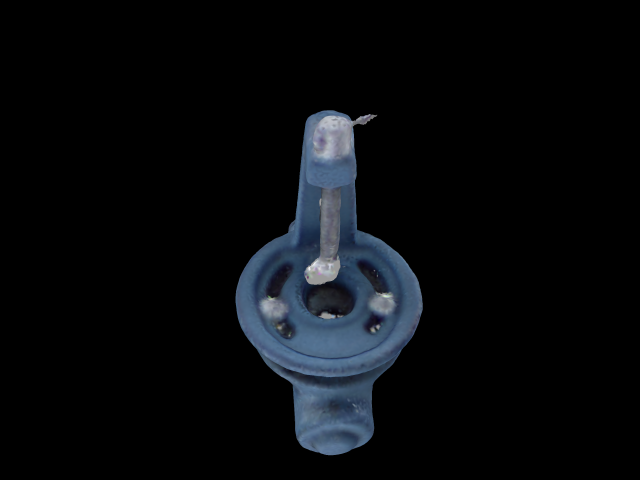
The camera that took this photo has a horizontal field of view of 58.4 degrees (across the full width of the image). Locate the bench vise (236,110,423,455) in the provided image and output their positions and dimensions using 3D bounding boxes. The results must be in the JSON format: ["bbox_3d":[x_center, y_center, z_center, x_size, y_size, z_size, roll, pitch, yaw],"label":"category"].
[{"bbox_3d":[-0.008,0.004,0.396,0.122,0.220,0.206,-11,32,-18],"label":"bench vise"}]
